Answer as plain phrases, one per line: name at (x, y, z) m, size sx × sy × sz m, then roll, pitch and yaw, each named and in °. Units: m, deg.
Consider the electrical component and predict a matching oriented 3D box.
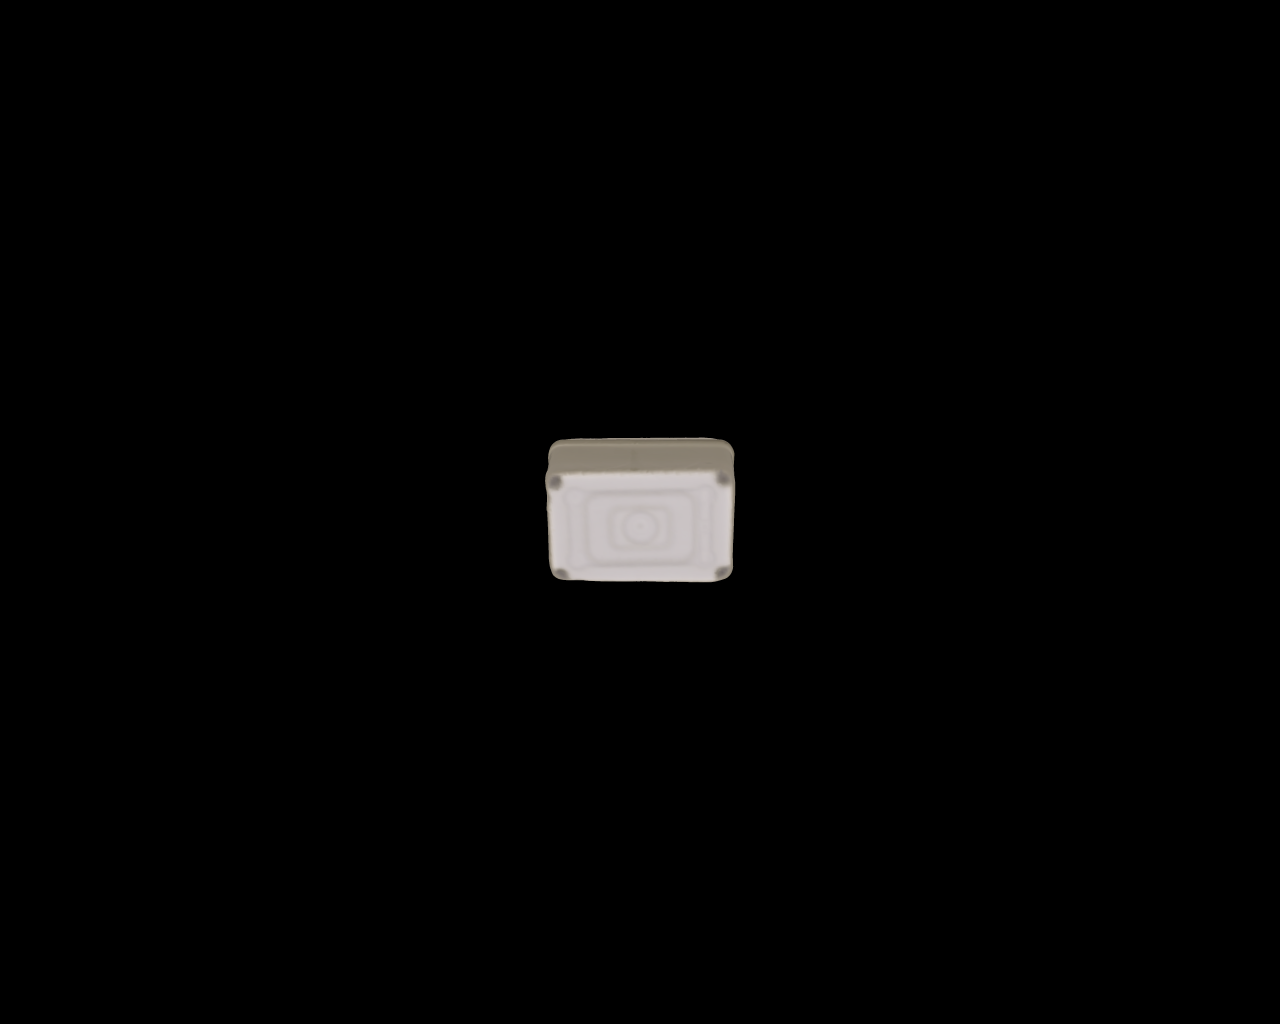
electrical component at (0.001, -0.003, 0.650) m, size 0.113 × 0.078 × 0.057 m, roll 0°, pitch 25°, yaw 0°
